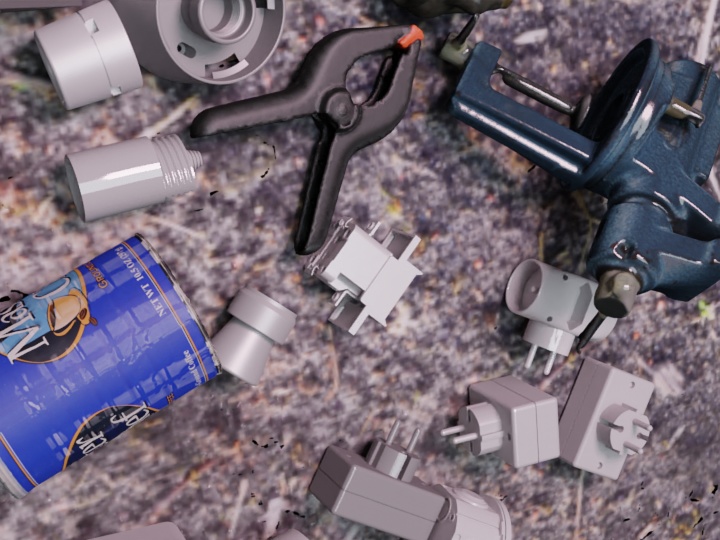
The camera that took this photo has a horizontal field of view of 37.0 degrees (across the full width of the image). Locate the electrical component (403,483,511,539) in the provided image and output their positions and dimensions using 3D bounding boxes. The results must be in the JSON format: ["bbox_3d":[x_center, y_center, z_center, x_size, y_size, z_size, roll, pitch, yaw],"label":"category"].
[{"bbox_3d":[0.072,0.201,0.798,0.051,0.080,0.080,24,90,-21],"label":"electrical component"}]

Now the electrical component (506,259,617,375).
[{"bbox_3d":[0.148,0.040,0.820,0.077,0.043,0.079,20,91,-26],"label":"electrical component"}]

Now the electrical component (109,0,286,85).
[{"bbox_3d":[-0.099,-0.164,0.671,0.099,0.064,0.099,-13,113,-34],"label":"electrical component"}]

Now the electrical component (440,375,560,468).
[{"bbox_3d":[0.098,0.116,0.800,0.077,0.066,0.047,-10,104,-22],"label":"electrical component"}]

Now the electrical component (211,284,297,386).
[{"bbox_3d":[-0.074,0.043,0.720,0.045,0.045,0.055,34,85,-26],"label":"electrical component"}]

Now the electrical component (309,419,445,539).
[{"bbox_3d":[0.020,0.146,0.781,0.083,0.047,0.075,25,89,-26],"label":"electrical component"}]

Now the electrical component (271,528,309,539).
[{"bbox_3d":[-0.044,0.231,0.744,0.064,0.099,0.099,-33,112,-22],"label":"electrical component"}]

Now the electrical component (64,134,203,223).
[{"bbox_3d":[-0.138,-0.060,0.671,0.081,0.043,0.043,-17,107,-21],"label":"electrical component"}]

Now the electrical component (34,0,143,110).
[{"bbox_3d":[-0.163,-0.127,0.642,0.047,0.055,0.055,-24,109,-14],"label":"electrical component"}]

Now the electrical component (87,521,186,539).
[{"bbox_3d":[-0.146,0.236,0.718,0.078,0.057,0.113,-9,104,-22],"label":"electrical component"}]

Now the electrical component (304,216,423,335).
[{"bbox_3d":[0.000,0.000,0.747,0.064,0.042,0.081,37,83,-22],"label":"electrical component"}]

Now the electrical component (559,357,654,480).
[{"bbox_3d":[0.200,0.121,0.841,0.047,0.076,0.083,21,91,-26],"label":"electrical component"}]
